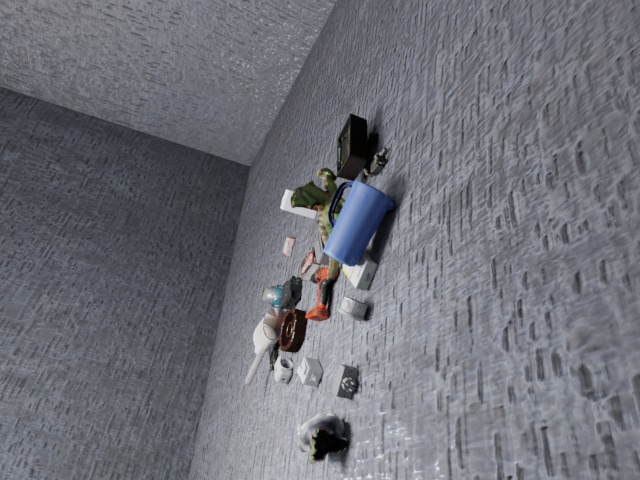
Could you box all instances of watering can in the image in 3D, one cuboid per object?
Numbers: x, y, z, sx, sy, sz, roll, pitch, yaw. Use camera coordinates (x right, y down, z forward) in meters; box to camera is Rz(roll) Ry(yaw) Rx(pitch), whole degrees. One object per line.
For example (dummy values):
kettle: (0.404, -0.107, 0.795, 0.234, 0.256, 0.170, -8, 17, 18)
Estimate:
watering can: (-0.234, 0.434, 2.219, 0.219, 0.103, 0.356, -54, 17, 46)

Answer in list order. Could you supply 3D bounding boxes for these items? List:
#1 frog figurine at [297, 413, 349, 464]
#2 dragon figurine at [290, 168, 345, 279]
frog figurine: (0.000, 0.538, 1.434, 0.138, 0.122, 0.159, -42, 5, -9)
dragon figurine: (0.005, -0.088, 1.739, 0.120, 0.242, 0.420, -50, 16, 52)
